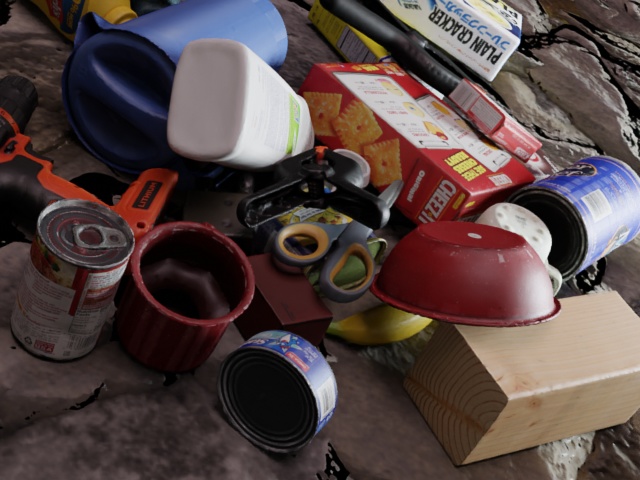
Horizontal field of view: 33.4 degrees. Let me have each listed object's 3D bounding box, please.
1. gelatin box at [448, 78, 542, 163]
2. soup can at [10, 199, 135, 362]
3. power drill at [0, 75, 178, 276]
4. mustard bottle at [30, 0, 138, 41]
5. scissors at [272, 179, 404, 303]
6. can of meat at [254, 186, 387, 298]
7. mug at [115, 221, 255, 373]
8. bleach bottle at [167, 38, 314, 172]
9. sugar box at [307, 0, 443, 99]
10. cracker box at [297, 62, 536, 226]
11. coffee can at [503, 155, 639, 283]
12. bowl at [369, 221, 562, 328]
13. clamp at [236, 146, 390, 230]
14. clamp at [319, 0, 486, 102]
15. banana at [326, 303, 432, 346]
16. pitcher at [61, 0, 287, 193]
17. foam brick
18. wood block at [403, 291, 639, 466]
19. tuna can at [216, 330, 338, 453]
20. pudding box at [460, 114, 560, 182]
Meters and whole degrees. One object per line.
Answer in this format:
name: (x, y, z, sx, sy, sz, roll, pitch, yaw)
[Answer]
gelatin box: (0.188, -0.128, 1.149, 0.073, 0.030, 0.089, 28, 19, -43)
soup can: (-0.179, 0.030, 0.765, 0.068, 0.102, 0.068, 17, 38, -14)
power drill: (-0.218, -0.056, 0.886, 0.187, 0.057, 0.184, 21, 40, -4)
mustard bottle: (-0.246, -0.253, 1.070, 0.192, 0.096, 0.058, 41, 38, 18)
scissors: (0.018, -0.016, 0.918, 0.096, 0.016, 0.201, 21, 35, -3)
can of meat: (-0.006, 0.001, 0.946, 0.101, 0.057, 0.084, -16, 53, -43)
mug: (-0.104, 0.038, 0.808, 0.093, 0.082, 0.117, 21, 47, -10)
bleach bottle: (-0.055, -0.100, 0.958, 0.068, 0.102, 0.250, 6, -5, 16)
sugar box: (0.071, -0.231, 1.283, 0.093, 0.048, 0.176, -11, 49, -42)
cracker box: (0.095, -0.096, 1.099, 0.214, 0.072, 0.163, 43, 29, 20)
coffee can: (0.262, -0.023, 1.102, 0.103, 0.103, 0.140, 43, 40, 21)
bowl: (0.122, 0.021, 0.885, 0.162, 0.055, 0.162, 5, 14, -2)
clamp: (-0.012, -0.044, 0.904, 0.120, 0.039, 0.171, 3, 17, -7)
clamp: (0.093, -0.218, 1.194, 0.210, 0.036, 0.164, 42, 21, 11)
banana: (0.076, 0.049, 0.955, 0.070, 0.037, 0.197, 39, 38, 16)
pitcher: (-0.120, -0.156, 1.020, 0.145, 0.149, 0.242, 19, 31, 15)
foam brick: (-0.036, 0.055, 0.867, 0.052, 0.051, 0.078, -7, 48, -36)
wood block: (0.187, 0.113, 0.904, 0.205, 0.090, 0.091, -5, 47, -35)
tuna can: (-0.031, 0.109, 0.776, 0.086, 0.086, 0.033, 37, 36, 12)
pudding box: (0.209, -0.095, 1.210, 0.089, 0.039, 0.113, -1, 44, -32)
